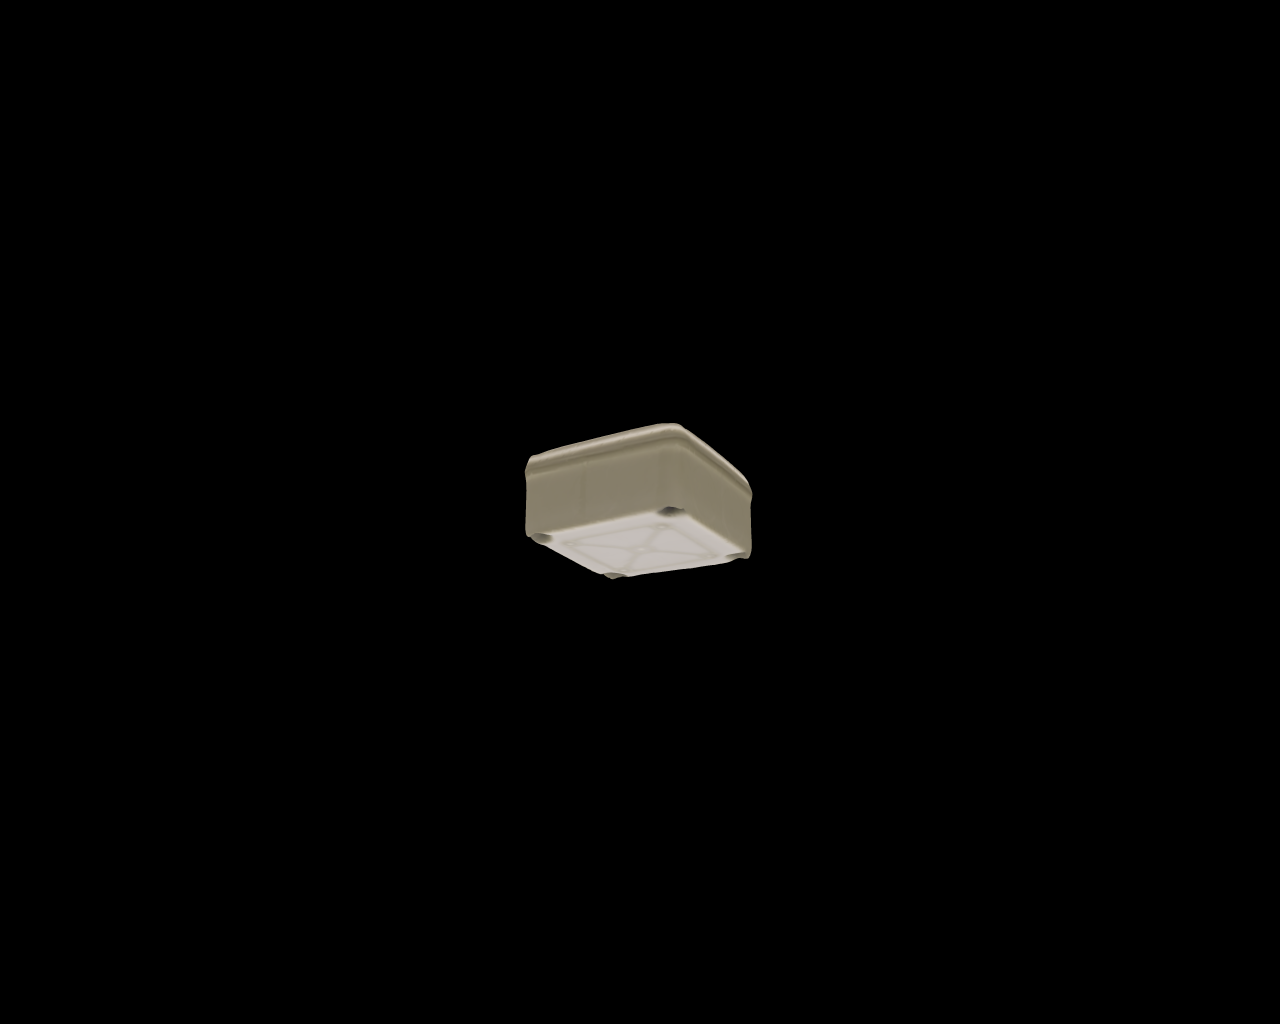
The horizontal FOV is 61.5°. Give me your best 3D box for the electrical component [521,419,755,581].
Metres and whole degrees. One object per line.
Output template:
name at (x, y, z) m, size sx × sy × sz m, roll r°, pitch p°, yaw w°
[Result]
electrical component at (0.001, -0.003, 0.650) m, size 0.108 × 0.056 × 0.108 m, roll -11°, pitch -23°, yaw 27°
